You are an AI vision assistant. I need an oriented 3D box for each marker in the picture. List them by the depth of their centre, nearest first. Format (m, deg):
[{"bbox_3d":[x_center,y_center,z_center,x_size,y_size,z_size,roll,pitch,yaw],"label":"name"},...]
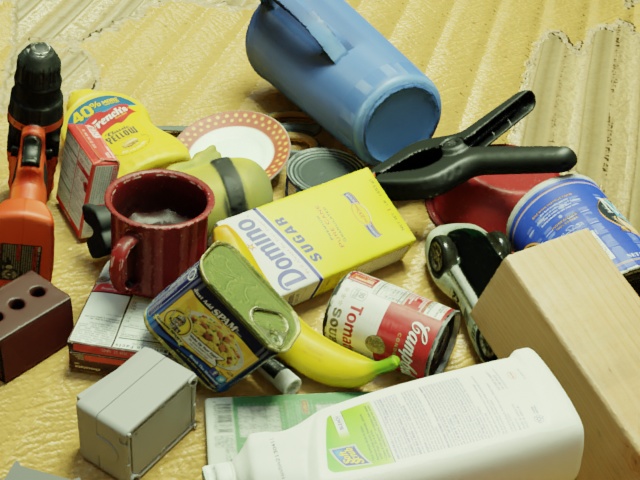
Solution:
[{"bbox_3d":[-0.062,0.093,0.920,0.020,0.020,0.121,-26,48,-34],"label":"marker"}]

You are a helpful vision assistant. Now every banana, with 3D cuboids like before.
[{"bbox_3d":[-0.024,0.067,0.906,0.198,0.070,0.037,36,17,12],"label":"banana"}]

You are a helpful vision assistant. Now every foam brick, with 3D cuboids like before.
[{"bbox_3d":[-0.253,0.072,0.899,0.053,0.051,0.078,29,44,27],"label":"foam brick"}]

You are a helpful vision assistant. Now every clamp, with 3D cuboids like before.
[{"bbox_3d":[0.143,-0.079,1.056,0.210,0.036,0.164,-22,28,-1],"label":"clamp"}]

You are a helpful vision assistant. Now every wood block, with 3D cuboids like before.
[{"bbox_3d":[0.218,0.105,0.833,0.090,0.091,0.206,-17,61,-26],"label":"wood block"}]

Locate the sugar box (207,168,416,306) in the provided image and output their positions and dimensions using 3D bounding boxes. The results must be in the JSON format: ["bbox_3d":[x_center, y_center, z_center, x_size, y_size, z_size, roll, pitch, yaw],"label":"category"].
[{"bbox_3d":[-0.006,0.001,1.001,0.175,0.048,0.093,-22,68,-32],"label":"sugar box"}]

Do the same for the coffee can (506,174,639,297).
[{"bbox_3d":[0.248,0.020,0.981,0.102,0.103,0.140,-9,40,-17],"label":"coffee can"}]

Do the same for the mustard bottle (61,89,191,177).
[{"bbox_3d":[-0.218,-0.108,1.126,0.096,0.058,0.192,-29,47,-19],"label":"mustard bottle"}]

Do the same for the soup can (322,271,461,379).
[{"bbox_3d":[0.062,0.074,0.919,0.102,0.068,0.068,21,41,20],"label":"soup can"}]

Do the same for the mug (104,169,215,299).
[{"bbox_3d":[-0.143,0.003,0.910,0.093,0.081,0.117,17,36,14],"label":"mug"}]

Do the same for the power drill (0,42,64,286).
[{"bbox_3d":[-0.265,-0.062,0.978,0.057,0.185,0.187,5,46,-12],"label":"power drill"}]

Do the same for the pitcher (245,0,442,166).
[{"bbox_3d":[0.021,-0.187,1.163,0.149,0.145,0.243,-4,34,-32],"label":"pitcher"}]

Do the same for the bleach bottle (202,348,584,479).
[{"bbox_3d":[0.044,0.140,0.725,0.250,0.068,0.103,-8,33,-13],"label":"bleach bottle"}]

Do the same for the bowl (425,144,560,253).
[{"bbox_3d":[0.192,-0.053,1.106,0.162,0.055,0.162,3,38,-2],"label":"bowl"}]

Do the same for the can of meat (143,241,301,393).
[{"bbox_3d":[-0.081,0.066,0.867,0.102,0.084,0.057,47,32,-8],"label":"can of meat"}]

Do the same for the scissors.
[{"bbox_3d":[-0.087,-0.112,1.181,0.201,0.016,0.096,-9,40,-17],"label":"scissors"}]

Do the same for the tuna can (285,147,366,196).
[{"bbox_3d":[0.006,-0.059,1.109,0.086,0.034,0.086,3,38,-3],"label":"tuna can"}]

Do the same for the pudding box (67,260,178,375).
[{"bbox_3d":[-0.158,0.070,0.924,0.090,0.039,0.113,9,40,3],"label":"pudding box"}]

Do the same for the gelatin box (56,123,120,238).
[{"bbox_3d":[-0.226,-0.058,1.035,0.030,0.089,0.073,-4,37,-34],"label":"gelatin box"}]
